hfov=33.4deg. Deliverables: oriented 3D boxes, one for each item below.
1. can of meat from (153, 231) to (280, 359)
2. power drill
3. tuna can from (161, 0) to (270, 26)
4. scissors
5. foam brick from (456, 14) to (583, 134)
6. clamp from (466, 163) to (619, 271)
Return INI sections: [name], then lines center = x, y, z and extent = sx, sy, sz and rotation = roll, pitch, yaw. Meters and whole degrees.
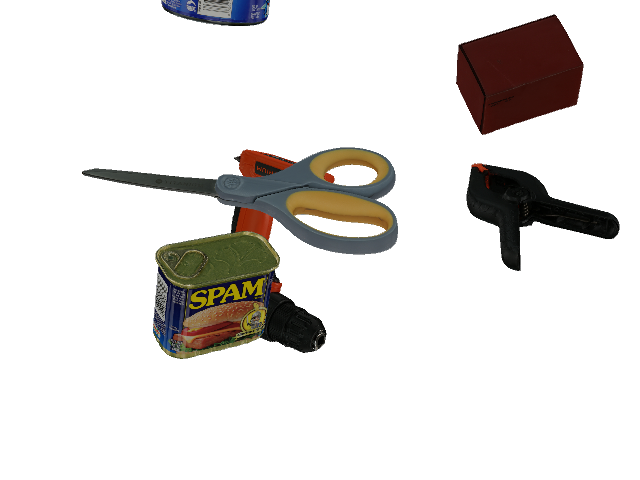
[can of meat]
center = -0.091, 0.047, 0.909
extent = 0.101, 0.084, 0.057
rotation = -11, 41, -28
[power drill]
center = -0.049, 0.009, 1.128
extent = 0.185, 0.188, 0.057
rotation = 23, 8, 33
[tuna can]
center = -0.081, -0.194, 0.832
extent = 0.086, 0.034, 0.086
rotation = 8, 23, -3
[scissors]
center = -0.040, -0.041, 0.676
extent = 0.202, 0.016, 0.096
rotation = 18, 46, 17
[foam brick]
center = 0.146, -0.122, 0.787
extent = 0.078, 0.051, 0.053
rotation = -18, -28, -4
[clamp]
center = 0.205, -0.031, 1.037
extent = 0.120, 0.039, 0.171
rotation = -8, 34, -13
